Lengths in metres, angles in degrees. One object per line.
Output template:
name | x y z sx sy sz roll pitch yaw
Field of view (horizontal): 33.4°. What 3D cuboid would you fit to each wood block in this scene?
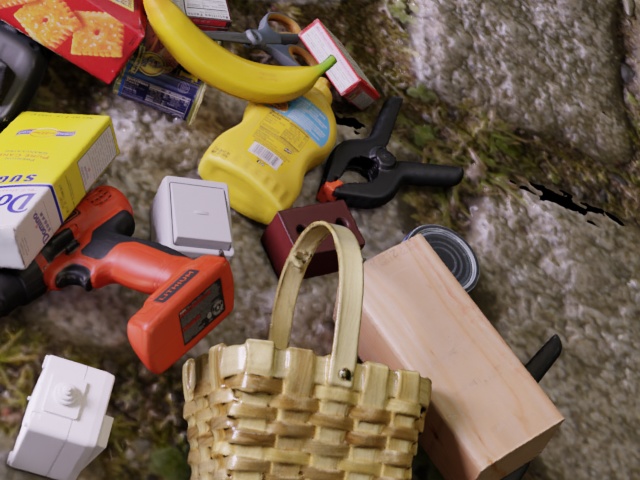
wood block | 0.106 0.110 0.934 0.090 0.091 0.206 -27 65 -19

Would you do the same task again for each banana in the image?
banana | -0.083 -0.173 1.015 0.197 0.037 0.069 15 96 -25

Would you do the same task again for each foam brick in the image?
foam brick | -0.007 0.001 1.011 0.078 0.051 0.053 -12 64 -32

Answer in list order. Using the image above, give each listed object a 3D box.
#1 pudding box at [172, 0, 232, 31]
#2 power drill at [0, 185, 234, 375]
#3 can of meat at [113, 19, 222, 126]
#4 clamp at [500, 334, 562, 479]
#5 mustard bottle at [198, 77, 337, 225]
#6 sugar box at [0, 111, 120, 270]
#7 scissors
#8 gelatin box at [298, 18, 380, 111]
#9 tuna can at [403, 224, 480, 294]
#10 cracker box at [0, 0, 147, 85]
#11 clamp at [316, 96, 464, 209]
pudding box | -0.149 -0.266 1.136 0.089 0.039 0.113 2 59 -27
power drill | -0.177 0.036 0.851 0.188 0.057 0.184 24 48 29
can of meat | -0.150 -0.174 1.060 0.084 0.058 0.102 20 51 -10
clamp | 0.159 0.159 0.989 0.164 0.036 0.210 6 56 -12
mustard bottle | -0.036 -0.105 1.066 0.096 0.058 0.191 35 50 -2
sugar box | -0.247 -0.046 0.889 0.093 0.048 0.176 4 34 16
scissors | -0.055 -0.193 1.103 0.096 0.016 0.201 50 29 -2
gelatin box | 0.020 -0.187 1.145 0.089 0.030 0.073 56 11 16
tuna can | 0.116 0.027 1.065 0.086 0.034 0.086 13 53 -18
cracker box | -0.262 -0.257 0.989 0.213 0.072 0.164 32 26 -23
clamp | 0.071 -0.073 1.110 0.120 0.039 0.171 41 54 12
